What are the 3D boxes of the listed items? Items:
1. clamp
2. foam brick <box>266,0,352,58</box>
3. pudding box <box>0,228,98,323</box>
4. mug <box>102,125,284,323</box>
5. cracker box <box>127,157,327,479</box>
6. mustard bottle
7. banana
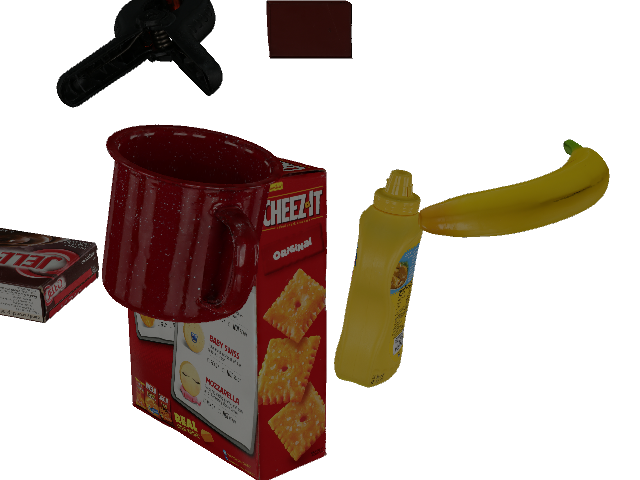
[{"bbox_3d":[-0.114,-0.152,0.808,0.120,0.039,0.171,7,42,12],"label":"clamp"},{"bbox_3d":[-0.011,-0.196,0.992,0.078,0.051,0.053,-1,15,-4],"label":"foam brick"},{"bbox_3d":[-0.257,0.027,0.894,0.114,0.039,0.090,6,24,17],"label":"pudding box"},{"bbox_3d":[-0.065,-0.004,0.561,0.093,0.081,0.117,-5,27,-35],"label":"mug"},{"bbox_3d":[-0.070,0.042,0.772,0.071,0.214,0.164,-14,21,-40],"label":"cracker box"},{"bbox_3d":[0.057,0.029,0.963,0.058,0.192,0.096,16,21,18],"label":"mustard bottle"},{"bbox_3d":[0.160,-0.034,0.796,0.197,0.037,0.070,-23,22,-39],"label":"banana"}]
